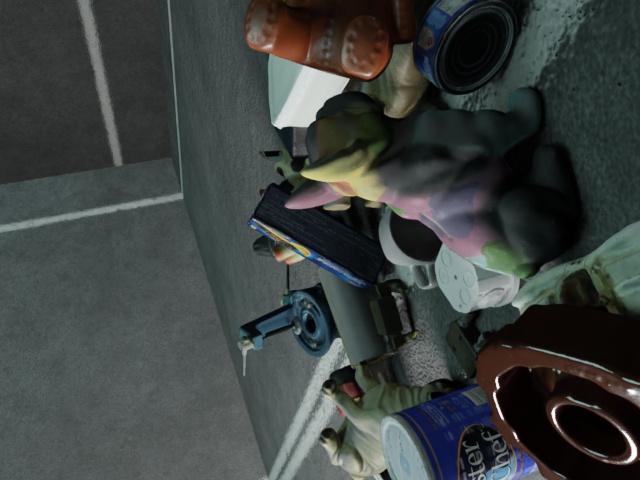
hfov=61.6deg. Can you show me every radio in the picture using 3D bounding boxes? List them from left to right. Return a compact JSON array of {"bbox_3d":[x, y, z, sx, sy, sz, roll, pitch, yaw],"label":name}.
[{"bbox_3d":[-0.030,-0.217,0.834,0.230,0.073,0.131,-115,22,-60],"label":"radio"}]

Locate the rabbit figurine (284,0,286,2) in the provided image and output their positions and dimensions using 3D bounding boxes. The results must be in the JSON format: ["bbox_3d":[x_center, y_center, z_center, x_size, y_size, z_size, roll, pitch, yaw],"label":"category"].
[{"bbox_3d":[-0.003,-0.307,0.622,0.122,0.162,0.173,57,150,24],"label":"rabbit figurine"}]

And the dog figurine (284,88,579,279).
[{"bbox_3d":[0.085,-0.042,0.458,0.108,0.219,0.191,131,124,-71],"label":"dog figurine"}]

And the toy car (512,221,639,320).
[{"bbox_3d":[0.214,0.039,0.389,0.201,0.056,0.073,121,133,-64],"label":"toy car"}]

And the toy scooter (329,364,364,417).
[{"bbox_3d":[0.072,0.280,0.885,0.183,0.075,0.135,65,-174,-66],"label":"toy scooter"}]

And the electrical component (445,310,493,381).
[{"bbox_3d":[0.170,0.122,0.619,0.093,0.021,0.063,98,153,-47],"label":"electrical component"}]

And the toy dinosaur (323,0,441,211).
[{"bbox_3d":[0.069,-0.174,0.597,0.471,0.105,0.198,-46,54,57],"label":"toy dinosaur"}]

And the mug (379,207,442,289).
[{"bbox_3d":[0.113,0.004,0.634,0.107,0.081,0.109,130,119,-80],"label":"mug"}]

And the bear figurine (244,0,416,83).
[{"bbox_3d":[0.034,-0.230,0.425,0.132,0.120,0.195,-31,-39,-69],"label":"bear figurine"}]

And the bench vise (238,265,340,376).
[{"bbox_3d":[-0.048,0.137,0.945,0.224,0.240,0.128,25,123,47],"label":"bench vise"}]

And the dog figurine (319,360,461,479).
[{"bbox_3d":[0.106,0.256,0.696,0.191,0.121,0.172,7,115,42],"label":"dog figurine"}]

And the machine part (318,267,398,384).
[{"bbox_3d":[0.058,0.111,0.846,0.079,0.079,0.243,115,138,-61],"label":"machine part"}]

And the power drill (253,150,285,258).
[{"bbox_3d":[-0.063,-0.065,0.993,0.232,0.086,0.207,3,95,49],"label":"power drill"}]

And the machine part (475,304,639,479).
[{"bbox_3d":[0.199,0.123,0.383,0.180,0.056,0.179,34,148,25],"label":"machine part"}]

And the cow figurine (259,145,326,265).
[{"bbox_3d":[-0.026,-0.068,0.858,0.085,0.127,0.195,47,-151,-71],"label":"cow figurine"}]

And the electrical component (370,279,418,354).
[{"bbox_3d":[0.104,0.108,0.764,0.078,0.045,0.102,97,157,-76],"label":"electrical component"}]

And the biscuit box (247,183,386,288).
[{"bbox_3d":[-0.002,-0.002,0.775,0.063,0.202,0.059,-63,10,-15],"label":"biscuit box"}]
